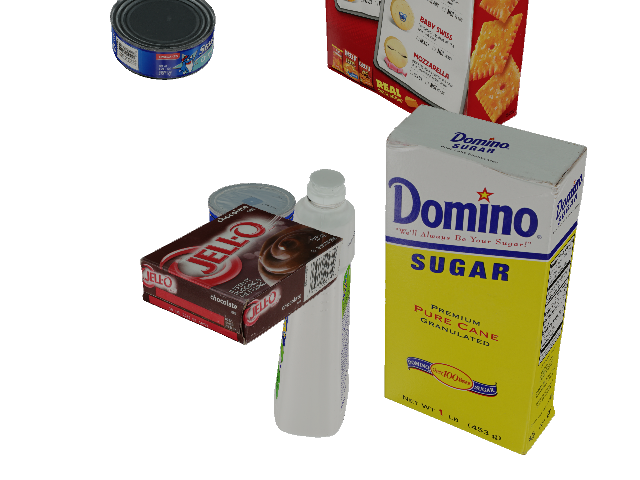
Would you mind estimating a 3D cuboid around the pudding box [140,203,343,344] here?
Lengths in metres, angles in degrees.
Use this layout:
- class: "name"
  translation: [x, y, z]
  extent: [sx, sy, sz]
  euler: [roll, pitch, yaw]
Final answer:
- class: "pudding box"
  translation: [-0.052, 0.020, 0.727]
  extent: [0.090, 0.039, 0.113]
  euler: [21, 31, 29]

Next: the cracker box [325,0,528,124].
- class: "cracker box"
  translation: [0.080, -0.205, 0.821]
  extent: [0.072, 0.214, 0.164]
  euler: [-31, 48, -30]

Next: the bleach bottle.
- class: "bleach bottle"
  translation: [-0.002, 0.049, 0.921]
  extent: [0.068, 0.251, 0.102]
  euler: [5, 35, 2]

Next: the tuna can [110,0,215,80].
- class: "tuna can"
  translation: [-0.130, -0.172, 0.885]
  extent: [0.086, 0.086, 0.034]
  euler: [0, -42, -8]

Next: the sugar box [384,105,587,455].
- class: "sugar box"
  translation: [0.081, 0.024, 0.562]
  extent: [0.093, 0.176, 0.048]
  euler: [18, 42, 28]

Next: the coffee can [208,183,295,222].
- class: "coffee can"
  translation: [-0.082, 0.015, 1.276]
  extent: [0.103, 0.140, 0.103]
  euler: [1, 26, -1]
